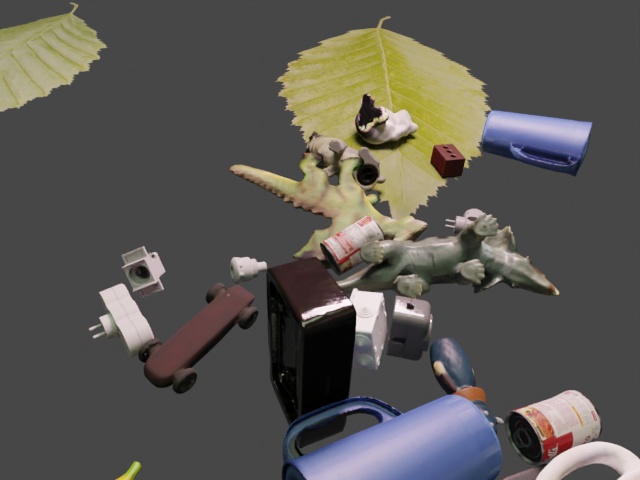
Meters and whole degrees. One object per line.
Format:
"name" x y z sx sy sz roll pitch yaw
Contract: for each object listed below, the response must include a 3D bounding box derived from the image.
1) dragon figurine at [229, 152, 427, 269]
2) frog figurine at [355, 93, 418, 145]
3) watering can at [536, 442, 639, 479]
"dragon figurine" 0.003 -0.052 1.023 0.410 0.119 0.249 4 46 3
"frog figurine" 0.175 -0.303 1.372 0.158 0.122 0.139 18 11 -44
"watering can" 0.388 0.319 0.567 0.349 0.102 0.229 -5 41 -30
